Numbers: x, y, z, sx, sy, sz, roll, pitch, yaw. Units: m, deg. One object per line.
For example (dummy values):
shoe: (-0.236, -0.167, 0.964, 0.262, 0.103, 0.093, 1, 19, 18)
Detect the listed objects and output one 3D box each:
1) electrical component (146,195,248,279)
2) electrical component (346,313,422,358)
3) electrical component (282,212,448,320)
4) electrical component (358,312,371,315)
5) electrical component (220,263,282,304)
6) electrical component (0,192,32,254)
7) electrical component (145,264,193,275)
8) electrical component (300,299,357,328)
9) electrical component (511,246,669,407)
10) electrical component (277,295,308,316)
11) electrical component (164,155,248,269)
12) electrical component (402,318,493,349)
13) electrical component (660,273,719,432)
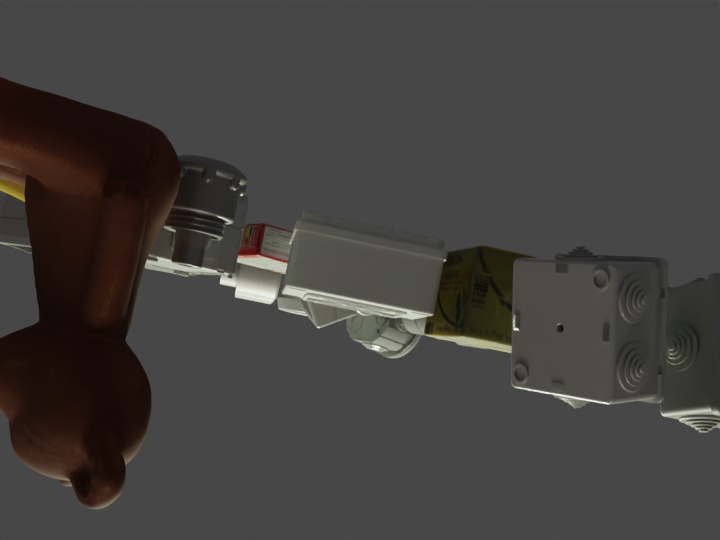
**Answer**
electrical component: (-0.114, -0.031, 0.680, 0.062, 0.061, 0.096, 14, 174, -31)
electrical component: (0.028, 0.049, 1.139, 0.051, 0.080, 0.080, 23, 168, -39)
electrical component: (0.000, 0.000, 0.796, 0.109, 0.056, 0.109, 12, 175, -5)
electrical component: (-0.010, 0.020, 1.113, 0.044, 0.044, 0.065, 15, 178, -39)
electrical component: (-0.114, -0.001, 1.041, 0.074, 0.052, 0.138, 12, 174, -6)
electrical component: (-0.263, -0.037, 0.917, 0.096, 0.061, 0.062, 7, 173, 37)
electrical component: (-0.173, -0.031, 0.834, 0.095, 0.053, 0.059, 10, 174, 12)
electrical component: (-0.016, 0.012, 0.980, 0.077, 0.047, 0.066, -20, -166, -9)
electrical component: (0.139, 0.035, 0.667, 0.048, 0.099, 0.100, -1, -177, -38)
electrical component: (-0.049, 0.015, 1.048, 0.058, 0.057, 0.078, 11, 175, -3)
electrical component: (-0.093, -0.032, 0.616, 0.048, 0.062, 0.048, 11, 174, 1)
electrical component: (0.112, 0.050, 1.111, 0.074, 0.052, 0.138, 6, 173, 41)
electrical component: (0.238, 0.057, 0.691, 0.100, 0.099, 0.048, 14, 161, -32)
